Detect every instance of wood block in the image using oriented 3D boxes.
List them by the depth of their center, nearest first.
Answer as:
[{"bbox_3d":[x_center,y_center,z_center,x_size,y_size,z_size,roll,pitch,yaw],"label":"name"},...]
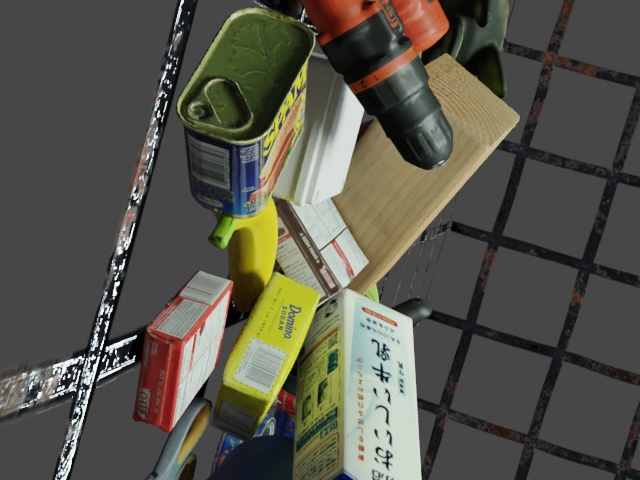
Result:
[{"bbox_3d":[0.070,-0.052,0.944,0.206,0.090,0.090,-52,173,35],"label":"wood block"}]

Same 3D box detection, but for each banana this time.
[{"bbox_3d":[-0.056,-0.003,0.759,0.069,0.037,0.198,-62,169,-14],"label":"banana"}]

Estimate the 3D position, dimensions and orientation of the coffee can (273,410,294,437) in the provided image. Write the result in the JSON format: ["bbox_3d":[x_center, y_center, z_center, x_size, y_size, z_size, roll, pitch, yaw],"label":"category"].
[{"bbox_3d":[0.007,0.175,1.175,0.102,0.103,0.140,-3,110,-78],"label":"coffee can"}]

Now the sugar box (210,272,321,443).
[{"bbox_3d":[-0.046,0.099,0.845,0.176,0.048,0.093,106,9,-68],"label":"sugar box"}]

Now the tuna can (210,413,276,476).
[{"bbox_3d":[-0.072,0.201,1.002,0.086,0.034,0.086,18,90,-79],"label":"tuna can"}]

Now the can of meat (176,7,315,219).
[{"bbox_3d":[-0.045,-0.075,0.652,0.084,0.057,0.102,96,16,-57],"label":"can of meat"}]

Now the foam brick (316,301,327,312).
[{"bbox_3d":[-0.007,0.084,1.030,0.053,0.078,0.051,-49,154,-69],"label":"foam brick"}]

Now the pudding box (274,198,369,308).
[{"bbox_3d":[-0.006,0.001,0.883,0.039,0.090,0.113,-31,-178,16],"label":"pudding box"}]

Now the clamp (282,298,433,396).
[{"bbox_3d":[0.023,0.099,0.977,0.039,0.171,0.120,-138,-119,-64],"label":"clamp"}]

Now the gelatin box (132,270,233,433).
[{"bbox_3d":[-0.092,0.073,0.712,0.089,0.030,0.073,-55,161,-59],"label":"gelatin box"}]

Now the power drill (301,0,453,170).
[{"bbox_3d":[0.050,-0.153,0.780,0.184,0.057,0.187,59,21,-13],"label":"power drill"}]

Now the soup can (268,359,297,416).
[{"bbox_3d":[-0.008,0.145,1.057,0.068,0.102,0.068,17,90,-80],"label":"soup can"}]

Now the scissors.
[{"bbox_3d":[-0.124,0.194,0.773,0.201,0.016,0.096,-59,162,-52],"label":"scissors"}]

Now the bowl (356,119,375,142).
[{"bbox_3d":[0.044,-0.061,1.110,0.162,0.055,0.162,15,90,-80],"label":"bowl"}]

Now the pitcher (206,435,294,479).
[{"bbox_3d":[-0.079,0.262,0.830,0.242,0.145,0.149,-29,128,-66],"label":"pitcher"}]
